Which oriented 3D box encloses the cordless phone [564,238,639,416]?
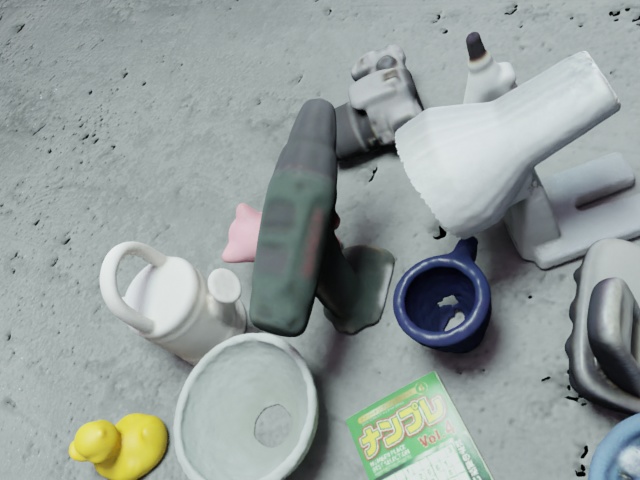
[{"bbox_3d":[0.244,0.053,0.455,0.093,0.186,0.147,0,62,28],"label":"cordless phone"}]

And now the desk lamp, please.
[{"bbox_3d":[0.195,-0.066,0.534,0.203,0.214,0.118,-22,54,15],"label":"desk lamp"}]

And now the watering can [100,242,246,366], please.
[{"bbox_3d":[-0.168,0.067,0.657,0.172,0.195,0.100,-28,53,10],"label":"watering can"}]

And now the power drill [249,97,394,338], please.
[{"bbox_3d":[0.005,0.002,0.595,0.075,0.209,0.230,2,63,29],"label":"power drill"}]

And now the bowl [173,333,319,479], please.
[{"bbox_3d":[-0.067,0.188,0.608,0.167,0.075,0.167,-13,57,21],"label":"bowl"}]

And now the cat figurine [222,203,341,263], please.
[{"bbox_3d":[-0.053,-0.009,0.691,0.127,0.118,0.067,-27,53,11],"label":"cat figurine"}]

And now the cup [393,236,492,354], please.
[{"bbox_3d":[0.133,0.062,0.565,0.091,0.095,0.118,17,71,34],"label":"cup"}]

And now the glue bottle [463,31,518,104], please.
[{"bbox_3d":[0.184,-0.158,0.620,0.078,0.174,0.037,-19,55,17],"label":"glue bottle"}]

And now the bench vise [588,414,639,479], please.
[{"bbox_3d":[0.259,0.140,0.373,0.121,0.220,0.207,34,81,38],"label":"bench vise"}]

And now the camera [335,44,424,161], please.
[{"bbox_3d":[0.060,-0.171,0.739,0.136,0.101,0.143,-21,54,16],"label":"camera"}]

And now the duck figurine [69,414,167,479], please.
[{"bbox_3d":[-0.238,0.234,0.662,0.104,0.086,0.077,-22,54,14],"label":"duck figurine"}]
